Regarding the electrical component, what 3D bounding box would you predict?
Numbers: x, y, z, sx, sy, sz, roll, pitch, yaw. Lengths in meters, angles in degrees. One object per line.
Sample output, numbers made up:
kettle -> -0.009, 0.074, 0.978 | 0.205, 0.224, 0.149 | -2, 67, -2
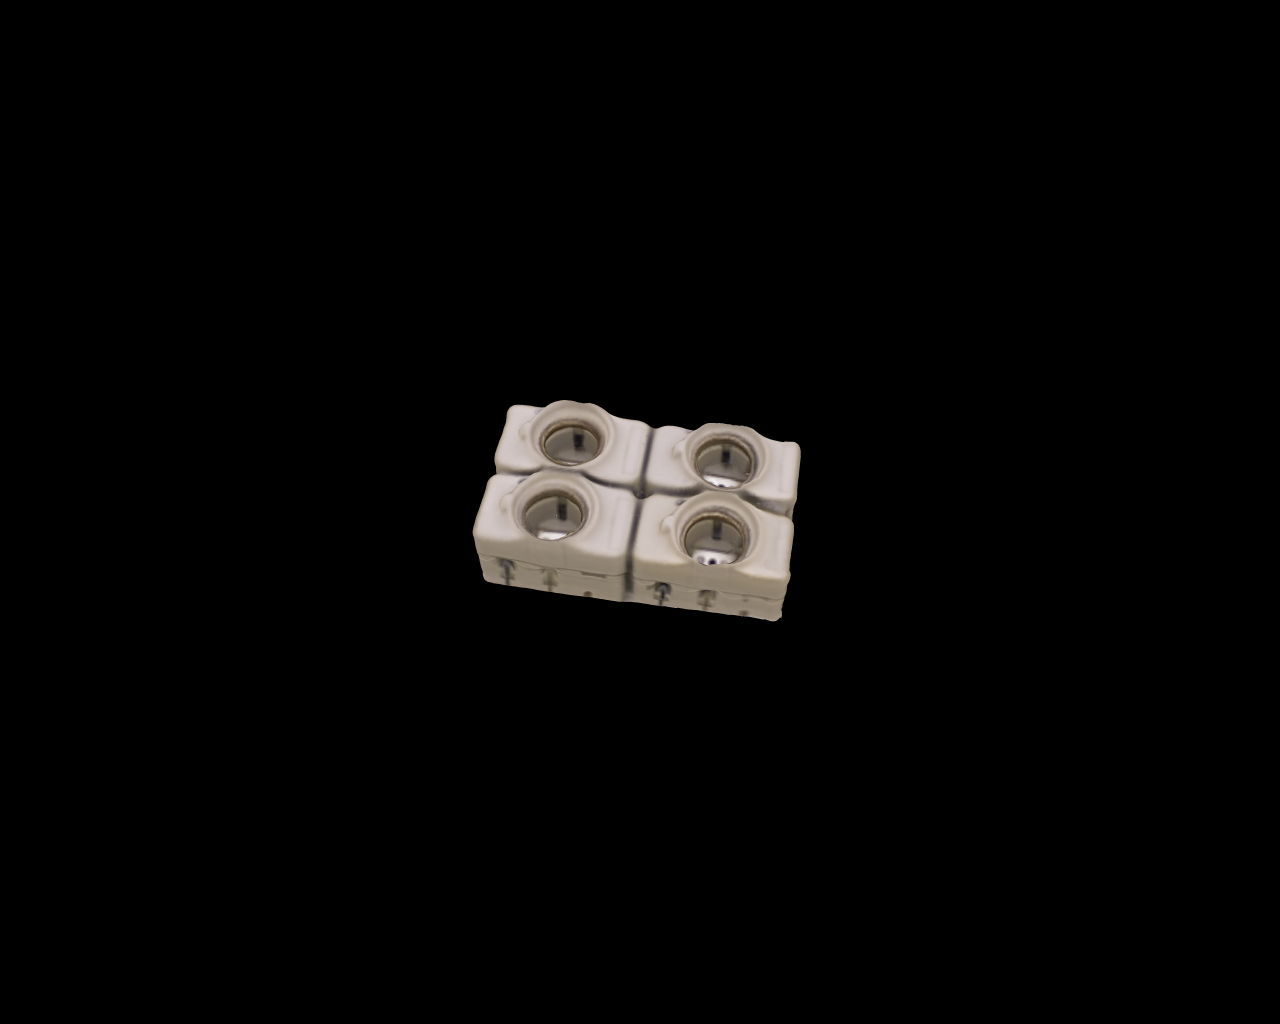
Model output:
electrical component -> 0.001, -0.003, 0.650 | 0.186, 0.105, 0.060 | 8, -33, 5
